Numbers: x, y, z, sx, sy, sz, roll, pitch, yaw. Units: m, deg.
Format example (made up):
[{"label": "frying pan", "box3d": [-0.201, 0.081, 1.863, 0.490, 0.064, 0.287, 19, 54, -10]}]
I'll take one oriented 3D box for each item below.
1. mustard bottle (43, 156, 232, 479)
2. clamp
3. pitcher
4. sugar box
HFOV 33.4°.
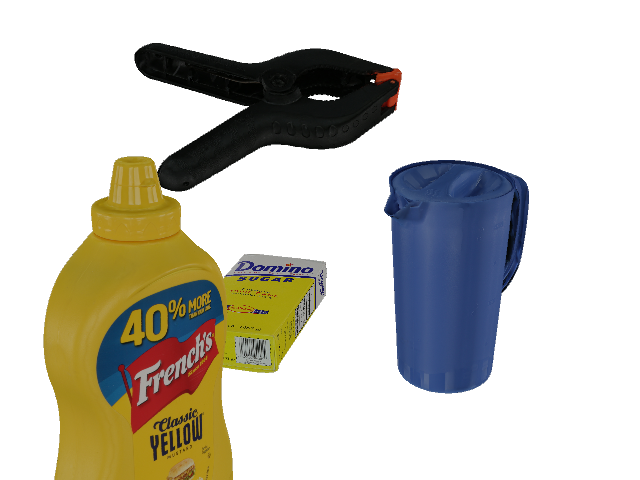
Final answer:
[{"label": "mustard bottle", "box3d": [-0.085, 0.055, 0.509, 0.058, 0.192, 0.096, 14, 21, 39]}, {"label": "clamp", "box3d": [-0.032, -0.079, 0.668, 0.171, 0.120, 0.039, -2, -33, -4]}, {"label": "pitcher", "box3d": [0.150, 0.038, 1.179, 0.149, 0.243, 0.145, 4, 24, 10]}, {"label": "sugar box", "box3d": [-0.061, 0.066, 1.047, 0.093, 0.048, 0.176, 6, 26, 14]}]
